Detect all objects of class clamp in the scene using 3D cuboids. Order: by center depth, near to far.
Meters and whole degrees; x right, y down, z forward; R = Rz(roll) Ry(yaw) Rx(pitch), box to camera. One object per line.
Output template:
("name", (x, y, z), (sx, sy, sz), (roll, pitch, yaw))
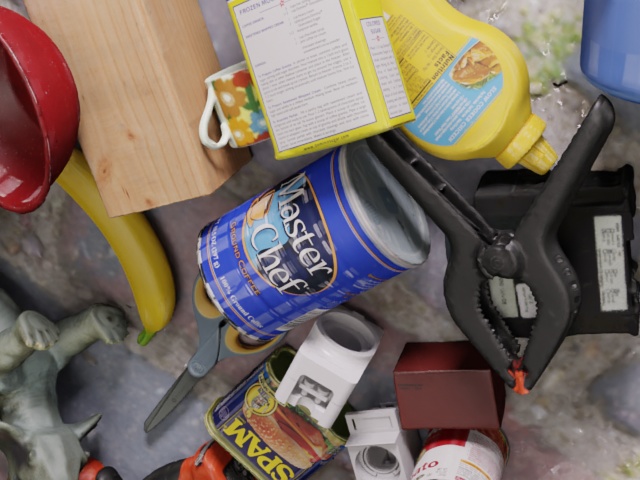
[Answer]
("clamp", (0.113, 0.003, 0.715), (0.165, 0.036, 0.210), (5, 115, 27))

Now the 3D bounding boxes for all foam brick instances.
("foam brick", (0.101, 0.111, 0.823), (0.078, 0.051, 0.053), (-3, 110, 20))

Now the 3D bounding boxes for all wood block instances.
("wood block", (-0.134, -0.133, 0.776), (0.090, 0.090, 0.206), (-12, 108, 23))

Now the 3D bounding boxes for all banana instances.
("banana", (-0.166, -0.001, 0.874), (0.070, 0.037, 0.198), (-18, 105, 23))

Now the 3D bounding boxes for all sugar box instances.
("sugar box", (-0.009, -0.147, 0.687), (0.093, 0.048, 0.176), (-13, 94, 34))

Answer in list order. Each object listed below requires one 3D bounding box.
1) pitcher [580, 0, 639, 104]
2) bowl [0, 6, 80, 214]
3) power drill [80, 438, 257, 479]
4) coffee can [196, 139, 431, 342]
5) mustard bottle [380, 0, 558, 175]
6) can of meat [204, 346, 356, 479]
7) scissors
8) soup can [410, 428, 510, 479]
("pitcher", (0.207, -0.202, 0.605), (0.149, 0.144, 0.243), (9, 118, 16))
("bowl", (-0.217, -0.102, 0.746), (0.162, 0.055, 0.162), (28, 133, 34))
("power drill", (-0.129, 0.263, 0.963), (0.188, 0.057, 0.184), (-24, 103, 26))
("coffee can", (-0.005, 0.001, 0.782), (0.140, 0.102, 0.103), (-29, 101, 27))
("mustard bottle", (0.084, -0.111, 0.729), (0.191, 0.058, 0.096), (40, 118, 0))
("can of meat", (-0.029, 0.149, 0.882), (0.102, 0.057, 0.084), (44, 116, -4))
("scissors", (-0.108, 0.087, 0.904), (0.202, 0.016, 0.096), (-32, 97, 27))
("soup can", (0.106, 0.186, 0.826), (0.068, 0.102, 0.068), (7, 115, 16))
